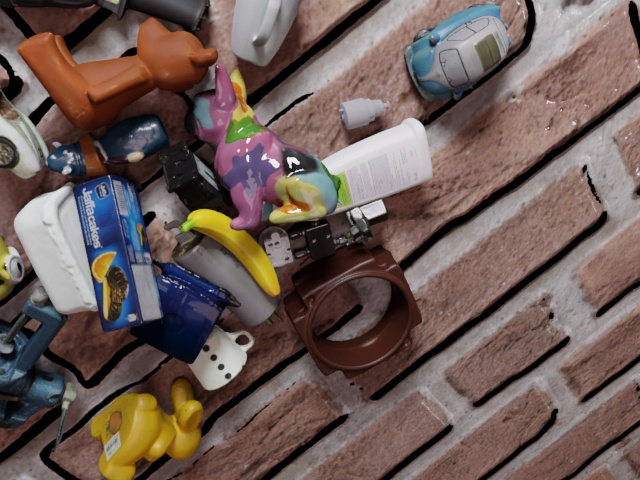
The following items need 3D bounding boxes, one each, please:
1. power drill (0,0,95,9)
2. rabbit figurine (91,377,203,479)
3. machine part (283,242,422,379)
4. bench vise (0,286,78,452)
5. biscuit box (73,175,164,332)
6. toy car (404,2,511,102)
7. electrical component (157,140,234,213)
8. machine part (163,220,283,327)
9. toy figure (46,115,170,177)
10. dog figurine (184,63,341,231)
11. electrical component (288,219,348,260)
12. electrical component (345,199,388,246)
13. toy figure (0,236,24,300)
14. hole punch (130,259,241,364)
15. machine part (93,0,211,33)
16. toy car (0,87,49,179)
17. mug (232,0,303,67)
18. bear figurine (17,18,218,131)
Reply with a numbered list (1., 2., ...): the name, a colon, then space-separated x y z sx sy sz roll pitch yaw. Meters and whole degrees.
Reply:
1. power drill: -0.371 -0.363 0.578 0.232 0.086 0.207 -3 121 -12
2. rabbit figurine: -0.264 0.308 0.893 0.162 0.122 0.173 -53 131 -1
3. machine part: 0.057 0.120 0.904 0.201 0.087 0.200 -28 118 -2
4. bench vise: -0.425 0.164 0.759 0.223 0.129 0.240 34 108 -23
5. biscuit box: -0.270 0.017 0.722 0.063 0.059 0.202 -15 85 12
6. toy car: 0.213 -0.267 0.774 0.162 0.103 0.109 -31 119 0
7. electrical component: -0.170 -0.077 0.754 0.048 0.075 0.119 -27 154 6
8. machine part: -0.140 0.054 0.821 0.079 0.079 0.243 -39 117 3
9. toy figure: -0.280 -0.119 0.713 0.154 0.064 0.057 -22 126 -8
10. dog figurine: -0.079 -0.127 0.721 0.192 0.108 0.219 -9 102 14
11. electrical component: -0.002 -0.003 0.869 0.094 0.021 0.063 -16 116 -9
12. electrical component: 0.071 -0.026 0.841 0.078 0.102 0.045 -18 78 -1
13. toy figure: -0.467 0.003 0.702 0.089 0.082 0.180 -22 122 6
14. hole punch: -0.204 0.106 0.782 0.142 0.092 0.115 30 136 -2
15. machine part: -0.208 -0.303 0.670 0.139 0.039 0.084 13 100 -19
16. toy car: -0.404 -0.168 0.649 0.056 0.074 0.201 -24 117 -2
17. mug: -0.072 -0.277 0.687 0.081 0.110 0.107 10 122 -24
18. bear figurine: -0.234 -0.219 0.653 0.196 0.120 0.131 -31 115 -3
